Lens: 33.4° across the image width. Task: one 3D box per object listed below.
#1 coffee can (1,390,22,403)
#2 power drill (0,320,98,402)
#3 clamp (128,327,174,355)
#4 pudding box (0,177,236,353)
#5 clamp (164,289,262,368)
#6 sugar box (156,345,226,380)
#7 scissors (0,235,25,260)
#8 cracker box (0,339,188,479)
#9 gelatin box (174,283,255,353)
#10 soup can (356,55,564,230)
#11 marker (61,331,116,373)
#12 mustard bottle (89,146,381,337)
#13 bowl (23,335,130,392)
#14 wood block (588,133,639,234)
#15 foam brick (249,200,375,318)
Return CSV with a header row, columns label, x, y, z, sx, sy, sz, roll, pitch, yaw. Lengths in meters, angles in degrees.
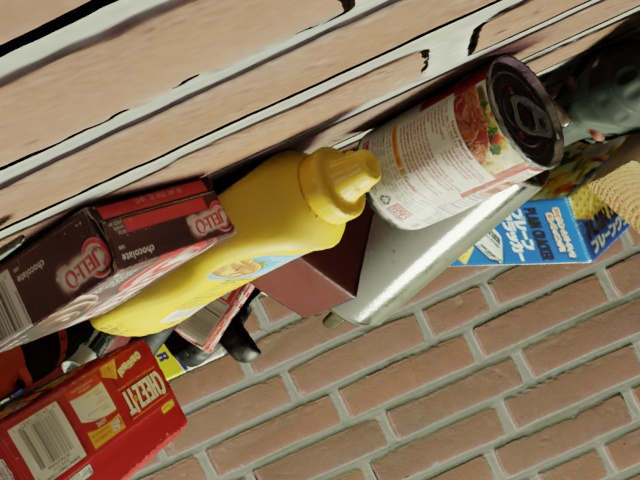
label,x,y,z,sx,sy,sz,roll,pitch,yaw
coffee can,-0.338,0.178,1.006,0.103,0.103,0.140,-26,177,20
power drill,-0.235,0.087,0.657,0.188,0.057,0.184,-27,-177,26
clamp,-0.107,0.037,0.863,0.120,0.039,0.172,-57,-176,-29
pudding box,-0.111,0.013,0.532,0.114,0.039,0.089,-27,176,35
clamp,-0.075,0.053,0.934,0.210,0.036,0.164,-27,-152,55
sugar box,-0.192,0.108,1.059,0.176,0.093,0.048,-25,177,-8
scissors,-0.184,0.032,0.507,0.202,0.016,0.096,-25,179,24
cracker box,-0.207,0.148,0.633,0.214,0.072,0.164,-27,-178,21
gelatin box,-0.071,0.041,0.807,0.089,0.030,0.073,-56,177,-8
soup can,0.079,-0.053,0.614,0.102,0.068,0.068,-26,176,39
marker,-0.140,0.051,0.740,0.020,0.020,0.121,-27,-159,36
mustard bottle,-0.044,-0.003,0.599,0.192,0.058,0.096,-26,171,35
bowl,-0.210,0.109,0.942,0.162,0.055,0.162,-51,170,-13
wood block,0.312,-0.094,0.805,0.206,0.091,0.090,-48,180,-13
foam brick,-0.004,0.001,0.683,0.053,0.051,0.078,-27,-142,43
